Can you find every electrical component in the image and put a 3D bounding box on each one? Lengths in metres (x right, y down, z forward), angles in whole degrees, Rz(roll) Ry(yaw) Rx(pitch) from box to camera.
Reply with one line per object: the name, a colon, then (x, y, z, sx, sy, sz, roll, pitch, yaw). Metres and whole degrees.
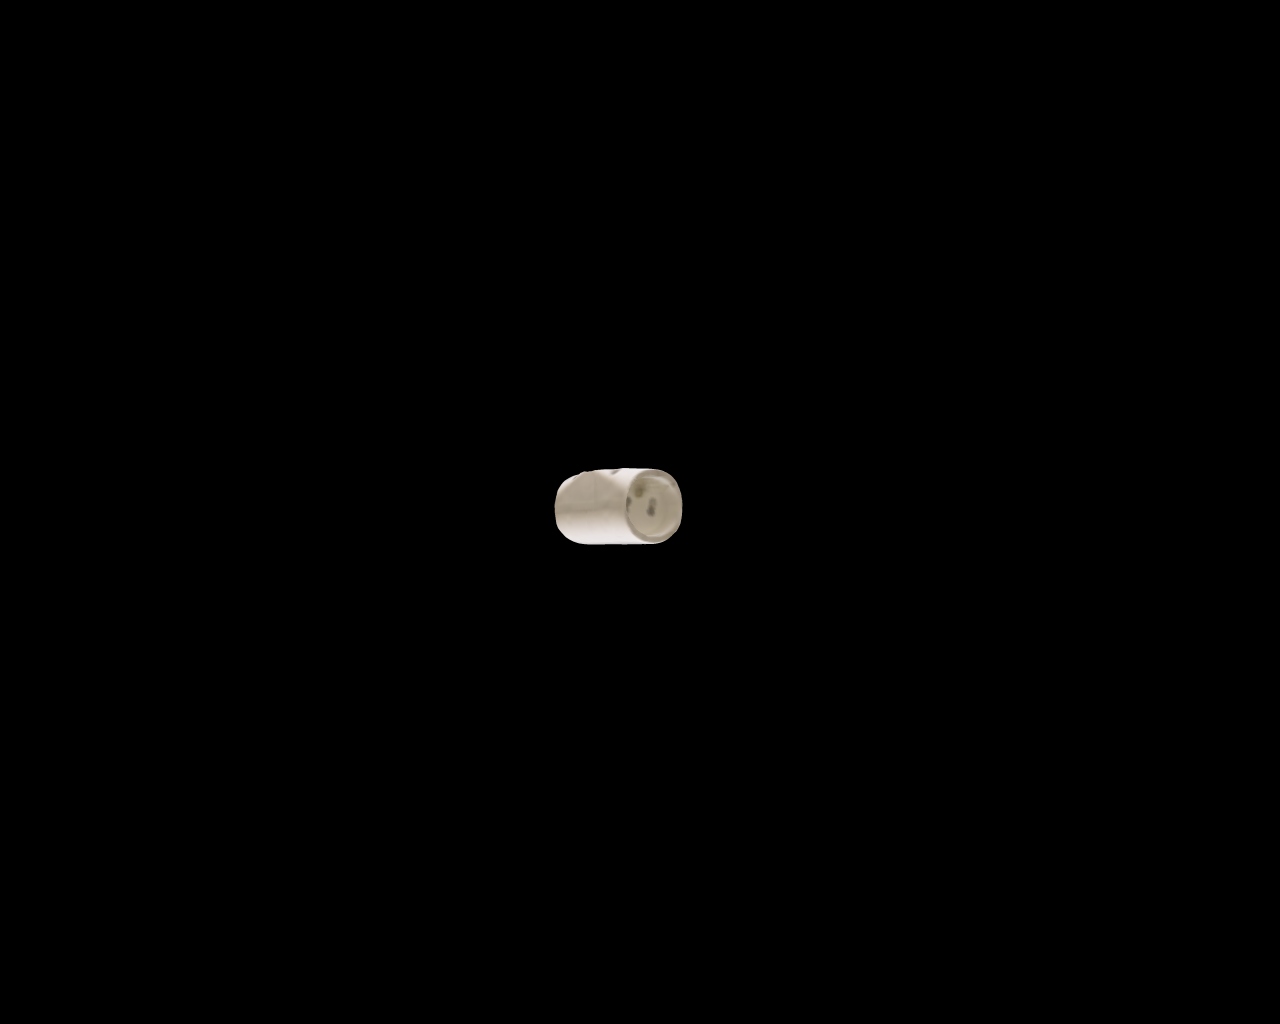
electrical component: (0.001, -0.003, 0.650, 0.079, 0.044, 0.077, 2, -3, -36)
